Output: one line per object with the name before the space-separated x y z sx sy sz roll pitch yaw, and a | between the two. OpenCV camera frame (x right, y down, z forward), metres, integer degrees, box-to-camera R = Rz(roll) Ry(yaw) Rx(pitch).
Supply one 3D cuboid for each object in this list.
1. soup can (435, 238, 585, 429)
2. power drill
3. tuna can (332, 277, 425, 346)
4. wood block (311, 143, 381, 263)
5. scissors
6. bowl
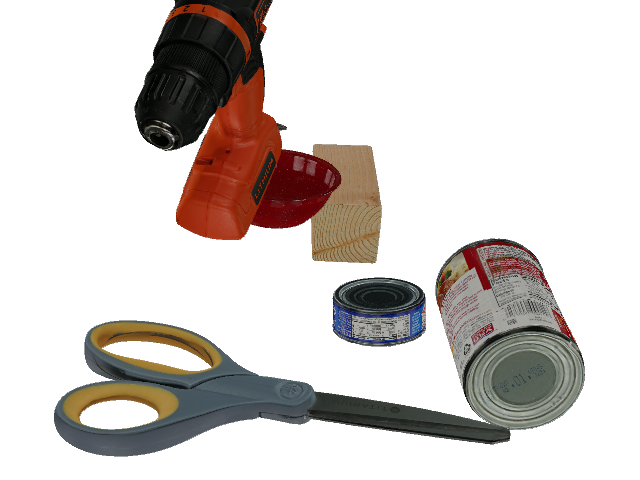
soup can | 0.107 0.052 0.614 0.068 0.068 0.102 0 28 -3
power drill | -0.064 -0.084 0.678 0.057 0.184 0.188 16 -36 7
tuna can | 0.053 0.063 0.971 0.086 0.034 0.086 -1 19 0
wood block | 0.033 -0.057 1.523 0.091 0.090 0.206 2 28 -3
scissors | -0.028 0.079 0.465 0.202 0.016 0.096 16 33 23
bowl | -0.057 -0.058 1.296 0.162 0.055 0.162 4 26 -2
